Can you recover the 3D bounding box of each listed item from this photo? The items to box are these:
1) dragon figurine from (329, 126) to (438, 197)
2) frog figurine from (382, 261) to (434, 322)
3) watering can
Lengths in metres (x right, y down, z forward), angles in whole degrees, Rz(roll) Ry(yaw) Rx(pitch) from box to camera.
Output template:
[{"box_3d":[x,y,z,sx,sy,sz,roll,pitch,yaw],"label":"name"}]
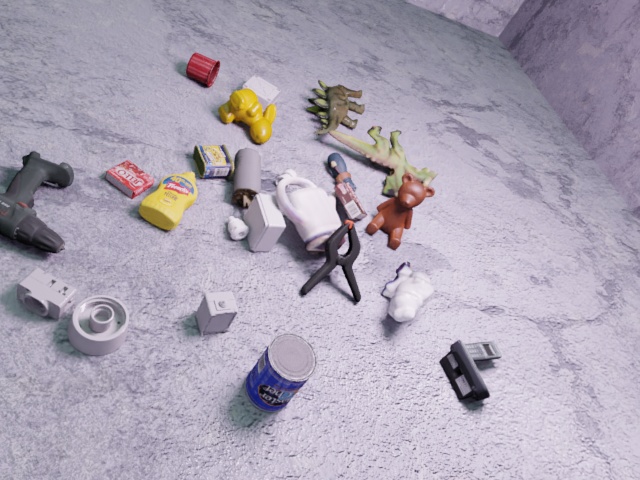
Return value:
[{"box_3d":[0.225,-0.251,1.742,0.411,0.247,0.120,1,-32,-30],"label":"dragon figurine"},{"box_3d":[0.232,0.152,1.313,0.136,0.121,0.163,-36,27,12],"label":"frog figurine"},{"box_3d":[0.004,-0.071,1.409,0.103,0.227,0.348,-33,-17,27],"label":"watering can"}]
